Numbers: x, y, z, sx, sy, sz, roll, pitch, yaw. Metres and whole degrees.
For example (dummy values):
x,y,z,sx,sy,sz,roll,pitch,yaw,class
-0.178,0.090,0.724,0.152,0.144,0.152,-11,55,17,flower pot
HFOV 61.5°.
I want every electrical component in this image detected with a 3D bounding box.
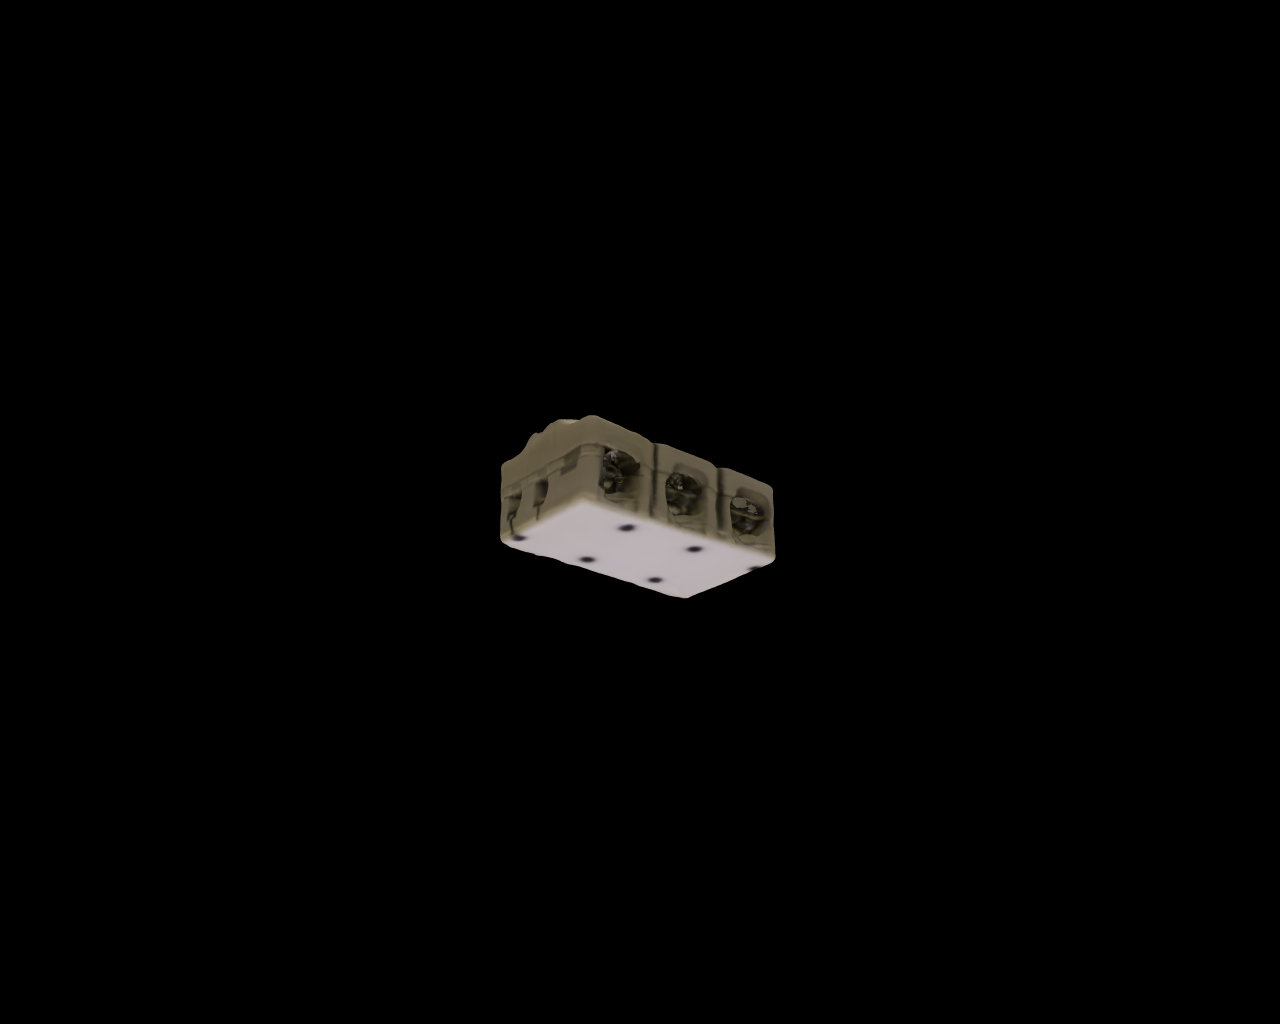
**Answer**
x,y,z,sx,sy,sz,roll,pitch,yaw,class
0.001,-0.003,0.650,0.150,0.062,0.089,20,-32,-36,electrical component
